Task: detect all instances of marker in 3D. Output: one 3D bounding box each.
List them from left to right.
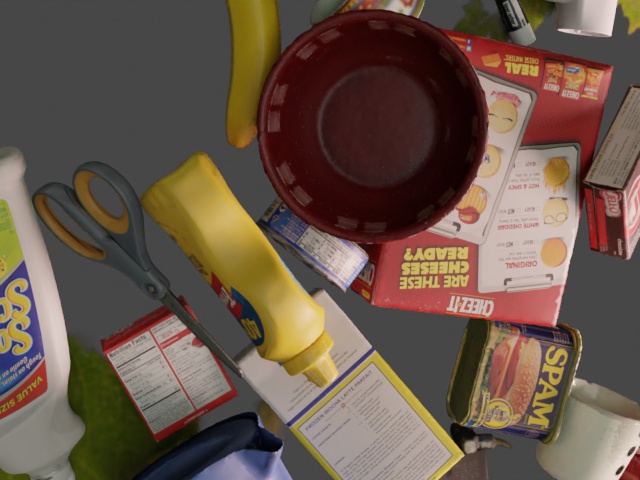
[{"bbox_3d":[0.140,-0.209,0.844,0.020,0.020,0.121,-31,108,-10],"label":"marker"}]

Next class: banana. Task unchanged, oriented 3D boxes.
[{"bbox_3d":[-0.064,-0.168,0.782,0.069,0.037,0.198,-17,105,5],"label":"banana"}]

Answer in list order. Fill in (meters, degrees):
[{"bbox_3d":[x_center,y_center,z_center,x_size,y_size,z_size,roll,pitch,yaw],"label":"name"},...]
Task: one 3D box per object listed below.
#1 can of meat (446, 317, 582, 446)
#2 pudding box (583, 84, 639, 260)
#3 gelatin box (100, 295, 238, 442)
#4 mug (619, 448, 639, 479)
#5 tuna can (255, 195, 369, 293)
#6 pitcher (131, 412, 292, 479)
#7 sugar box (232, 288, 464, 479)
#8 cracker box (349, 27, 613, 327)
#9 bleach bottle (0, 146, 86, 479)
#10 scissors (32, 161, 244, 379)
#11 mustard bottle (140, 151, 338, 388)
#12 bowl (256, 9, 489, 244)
[{"bbox_3d":[0.161,0.113,0.893,0.083,0.057,0.102,13,96,-14],"label":"can of meat"},{"bbox_3d":[0.250,-0.055,0.860,0.113,0.039,0.090,-60,149,-27],"label":"pudding box"},{"bbox_3d":[-0.116,0.098,0.819,0.073,0.030,0.089,-30,108,-9],"label":"gelatin box"},{"bbox_3d":[0.309,0.248,0.955,0.117,0.082,0.093,22,93,-20],"label":"mug"},{"bbox_3d":[-0.005,0.001,0.805,0.086,0.086,0.034,39,87,-20],"label":"tuna can"},{"bbox_3d":[-0.052,0.265,0.799,0.144,0.149,0.243,-32,95,-19],"label":"pitcher"},{"bbox_3d":[0.021,0.132,0.843,0.093,0.048,0.176,-40,93,-7],"label":"sugar box"},{"bbox_3d":[0.123,-0.050,0.844,0.164,0.072,0.214,8,99,-18],"label":"cracker box"},{"bbox_3d":[-0.221,0.067,0.763,0.102,0.068,0.251,-19,108,-11],"label":"bleach bottle"},{"bbox_3d":[-0.117,0.017,0.761,0.202,0.096,0.016,37,44,-2],"label":"scissors"},{"bbox_3d":[-0.051,0.028,0.771,0.058,0.096,0.191,-39,97,-15],"label":"mustard bottle"},{"bbox_3d":[0.039,-0.080,0.758,0.162,0.055,0.162,1,97,9],"label":"bowl"}]
